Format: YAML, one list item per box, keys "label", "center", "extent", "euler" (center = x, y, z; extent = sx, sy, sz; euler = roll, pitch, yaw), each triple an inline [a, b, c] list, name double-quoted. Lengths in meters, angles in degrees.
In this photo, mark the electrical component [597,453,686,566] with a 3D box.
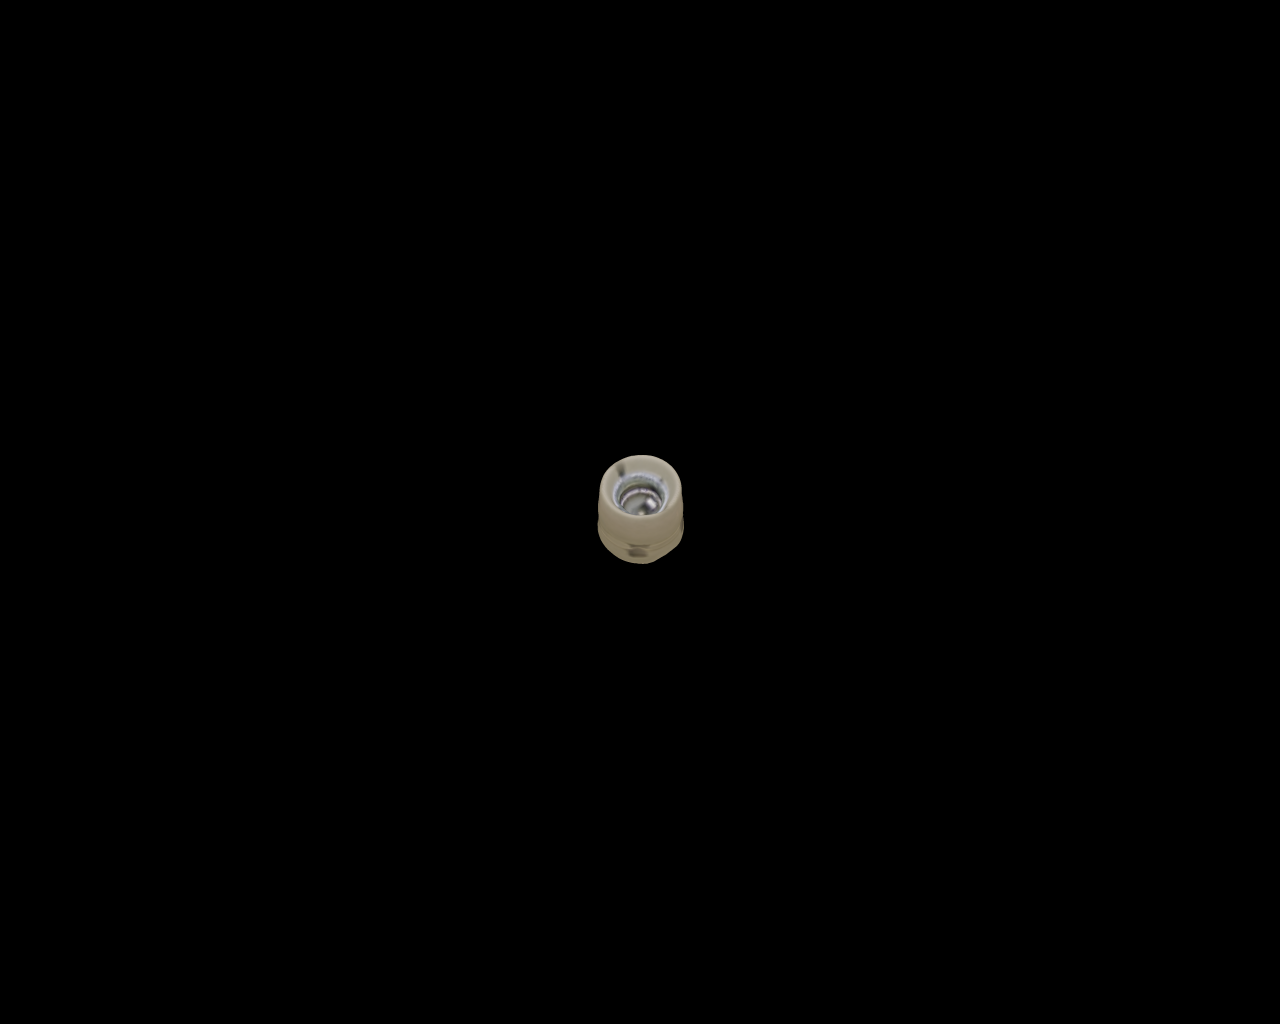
- label: "electrical component"
  center: [0.001, -0.003, 0.650]
  extent: [0.055, 0.055, 0.047]
  euler: [0, -34, 0]
